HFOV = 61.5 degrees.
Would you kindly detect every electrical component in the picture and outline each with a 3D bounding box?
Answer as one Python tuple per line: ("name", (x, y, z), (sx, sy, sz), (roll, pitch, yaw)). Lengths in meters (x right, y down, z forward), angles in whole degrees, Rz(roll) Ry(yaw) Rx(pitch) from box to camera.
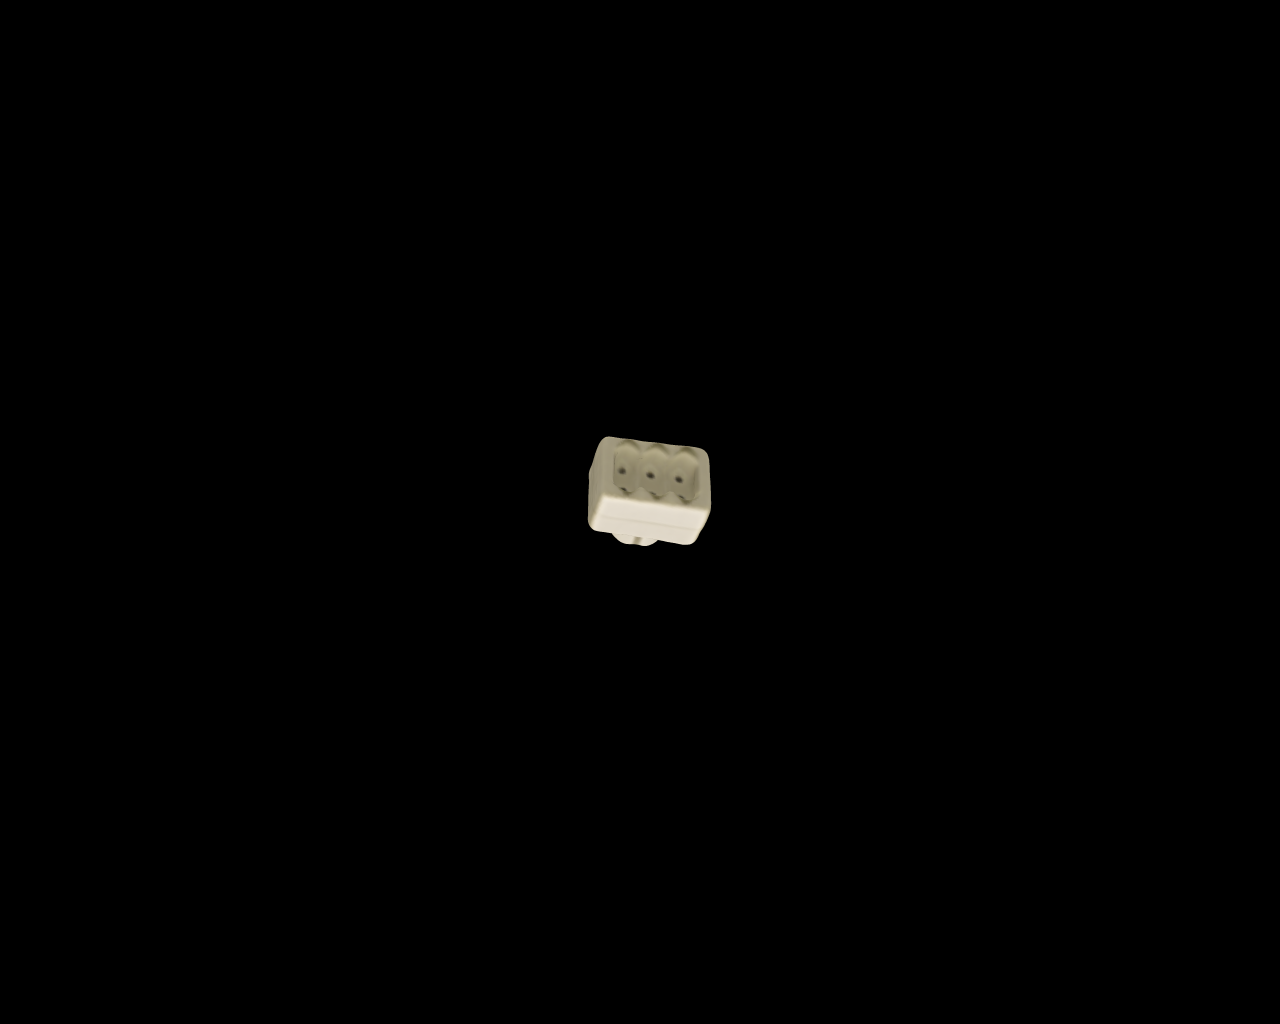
("electrical component", (0.001, -0.003, 0.650), (0.066, 0.047, 0.076), (8, -35, -11))
